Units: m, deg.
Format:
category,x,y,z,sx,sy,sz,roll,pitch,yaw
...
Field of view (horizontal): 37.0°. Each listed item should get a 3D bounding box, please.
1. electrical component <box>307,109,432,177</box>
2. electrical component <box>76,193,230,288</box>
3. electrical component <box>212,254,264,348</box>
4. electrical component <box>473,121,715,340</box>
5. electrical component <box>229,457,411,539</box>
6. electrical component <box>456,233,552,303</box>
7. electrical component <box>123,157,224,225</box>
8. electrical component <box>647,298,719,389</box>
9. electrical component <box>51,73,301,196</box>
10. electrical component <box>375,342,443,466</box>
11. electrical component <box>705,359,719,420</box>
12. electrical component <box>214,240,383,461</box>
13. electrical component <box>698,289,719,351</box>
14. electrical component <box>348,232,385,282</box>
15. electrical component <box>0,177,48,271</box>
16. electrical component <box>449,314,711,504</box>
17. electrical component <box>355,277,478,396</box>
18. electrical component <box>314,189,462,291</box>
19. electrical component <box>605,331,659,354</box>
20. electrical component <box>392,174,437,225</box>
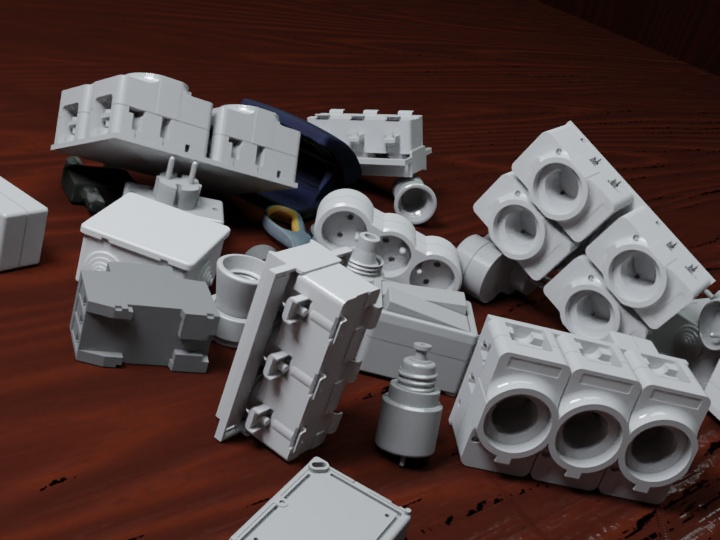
category,x,y,z,sx,sy,sz,roll,pitch,yaw
electrical component,0.006,-0.136,1.145,0.121,0.063,0.079,5,17,23
electrical component,-0.157,-0.012,0.817,0.100,0.048,0.099,20,23,5
electrical component,-0.088,0.022,0.780,0.045,0.055,0.045,15,23,-6
electrical component,0.198,-0.022,0.935,0.186,0.105,0.060,51,36,12
electrical component,-0.027,0.151,0.535,0.062,0.061,0.096,26,32,19
electrical component,0.148,-0.001,1.003,0.074,0.052,0.138,31,27,29
electrical component,-0.153,-0.057,0.886,0.083,0.075,0.047,11,24,-14
electrical component,0.322,0.067,0.981,0.100,0.048,0.100,-2,30,-40
electrical component,-0.156,-0.117,0.937,0.186,0.060,0.105,13,-9,-42
electrical component,0.034,0.086,0.703,0.040,0.078,0.040,9,10,-2
electrical component,0.326,0.108,0.874,0.062,0.061,0.096,6,26,-26
electrical component,-0.037,0.052,0.666,0.063,0.121,0.079,32,27,25
electrical component,0.326,0.039,0.924,0.077,0.043,0.079,5,29,-22
electrical component,0.000,0.000,0.884,0.048,0.062,0.048,15,22,-6
electrical component,-0.280,-0.033,0.779,0.066,0.047,0.077,30,26,28
electrical component,0.148,0.098,0.734,0.150,0.089,0.061,13,23,-10
electrical component,0.036,0.045,0.811,0.096,0.061,0.061,15,23,-6
electrical component,0.025,-0.026,0.948,0.138,0.052,0.073,28,21,-10
electrical component,0.199,0.082,0.857,0.077,0.047,0.065,14,23,-9
electrical component,0.054,-0.078,1.126,0.044,0.044,0.065,13,19,-10
